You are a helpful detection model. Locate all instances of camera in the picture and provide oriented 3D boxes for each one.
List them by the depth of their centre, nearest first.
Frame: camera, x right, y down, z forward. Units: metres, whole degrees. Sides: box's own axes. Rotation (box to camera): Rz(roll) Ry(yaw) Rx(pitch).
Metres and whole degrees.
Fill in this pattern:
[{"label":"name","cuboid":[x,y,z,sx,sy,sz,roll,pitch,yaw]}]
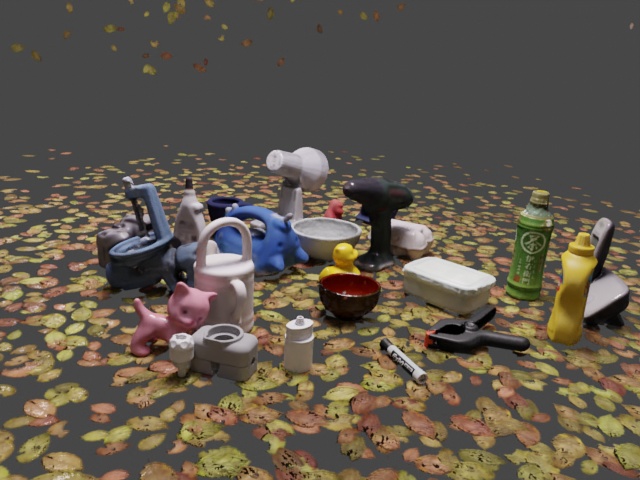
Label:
[{"label":"camera","cuboid":[-0.374,0.004,1.211,0.136,0.101,0.143,13,20,25]}]

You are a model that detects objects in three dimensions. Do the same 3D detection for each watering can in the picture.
[{"label":"watering can","cuboid":[-0.164,0.054,0.951,0.172,0.194,0.101,17,23,35]}]

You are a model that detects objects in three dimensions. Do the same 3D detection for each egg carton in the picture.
[{"label":"egg carton","cuboid":[0.196,-0.003,1.393,0.149,0.069,0.107,13,20,26]}]

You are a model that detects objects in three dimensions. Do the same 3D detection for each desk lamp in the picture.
[{"label":"desk lamp","cuboid":[-0.078,-0.137,1.517,0.117,0.213,0.204,16,22,33]}]

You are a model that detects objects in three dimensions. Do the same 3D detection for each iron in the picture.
[{"label":"iron","cuboid":[-0.149,-0.014,1.244,0.257,0.141,0.119,17,22,35]}]

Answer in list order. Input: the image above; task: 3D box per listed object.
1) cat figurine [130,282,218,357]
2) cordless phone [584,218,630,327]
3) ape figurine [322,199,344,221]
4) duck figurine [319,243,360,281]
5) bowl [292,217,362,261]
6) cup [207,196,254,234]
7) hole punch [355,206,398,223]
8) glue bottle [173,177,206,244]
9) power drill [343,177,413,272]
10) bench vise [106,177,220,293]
[{"label":"cat figurine","cuboid":[-0.224,0.114,0.879,0.128,0.118,0.067,2,18,-5]},{"label":"cordless phone","cuboid":[0.531,0.059,1.086,0.094,0.185,0.147,3,18,-1]},{"label":"ape figurine","cuboid":[0.040,-0.061,1.501,0.076,0.092,0.078,11,20,20]},{"label":"duck figurine","cuboid":[0.043,0.050,1.177,0.077,0.086,0.105,19,24,39]},{"label":"bowl","cuboid":[0.012,0.005,1.326,0.167,0.075,0.167,3,18,-1]},{"label":"cup","cuboid":[-0.221,-0.053,1.423,0.117,0.095,0.091,5,18,3]},{"label":"hole punch","cuboid":[0.163,-0.098,1.640,0.108,0.091,0.101,19,24,39]},{"label":"glue bottle","cuboid":[-0.294,-0.058,1.298,0.078,0.173,0.037,10,19,18]},{"label":"power drill","cuboid":[0.124,-0.041,1.272,0.075,0.208,0.230,18,23,37]},{"label":"bench vise","cuboid":[-0.297,-0.010,1.077,0.208,0.220,0.121,-2,19,-16]}]
